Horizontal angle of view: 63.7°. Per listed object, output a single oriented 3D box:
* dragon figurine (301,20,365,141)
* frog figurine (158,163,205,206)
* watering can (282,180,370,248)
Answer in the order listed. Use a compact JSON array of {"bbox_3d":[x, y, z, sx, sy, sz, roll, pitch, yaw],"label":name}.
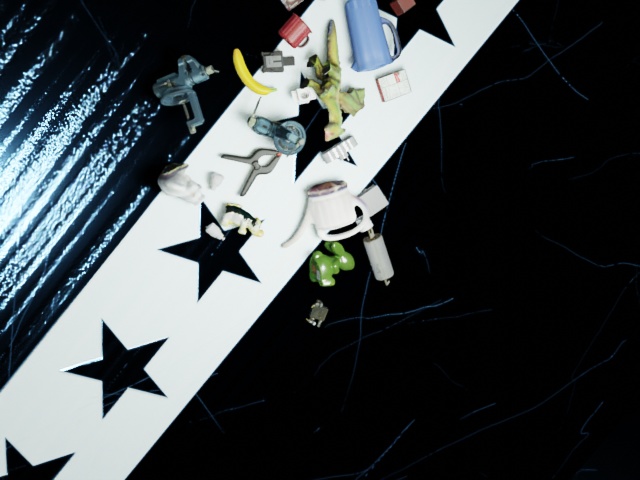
[{"bbox_3d":[0.070,-0.544,1.809,0.240,0.122,0.415,29,71,-40],"label":"dragon figurine"},{"bbox_3d":[-0.477,-0.178,1.774,0.137,0.125,0.157,-9,118,25],"label":"frog figurine"},{"bbox_3d":[0.006,-0.095,1.895,0.347,0.105,0.222,-15,104,2],"label":"watering can"}]
